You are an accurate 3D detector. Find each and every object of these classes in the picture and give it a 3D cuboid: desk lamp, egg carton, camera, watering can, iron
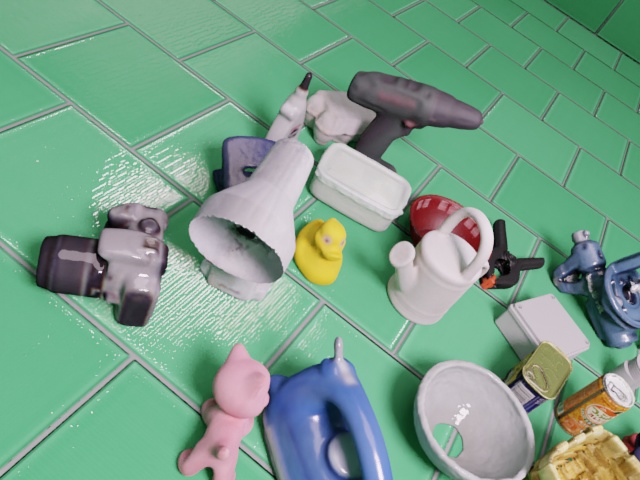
[{"bbox_3d":[-0.083,-0.016,0.723,0.118,0.213,0.203,28,43,-3],"label":"desk lamp"},{"bbox_3d":[0.043,-0.233,1.098,0.151,0.069,0.107,-8,55,-34],"label":"egg carton"},{"bbox_3d":[-0.254,0.016,0.681,0.137,0.100,0.143,10,47,-21],"label":"camera"},{"bbox_3d":[0.180,0.035,0.837,0.173,0.194,0.100,-19,62,-39],"label":"watering can"},{"bbox_3d":[0.033,0.237,0.608,0.119,0.141,0.258,-3,53,-31],"label":"iron"}]

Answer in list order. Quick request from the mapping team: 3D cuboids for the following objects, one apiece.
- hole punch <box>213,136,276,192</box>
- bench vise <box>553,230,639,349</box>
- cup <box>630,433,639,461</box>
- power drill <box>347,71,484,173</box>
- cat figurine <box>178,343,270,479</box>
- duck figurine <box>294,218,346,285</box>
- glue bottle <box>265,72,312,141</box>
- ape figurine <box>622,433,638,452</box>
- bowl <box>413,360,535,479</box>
[{"bbox_3d":[-0.100,-0.096,0.876,0.109,0.091,0.101,2,50,-28],"label":"hole punch"},{"bbox_3d":[0.516,0.056,0.986,0.122,0.219,0.207,-24,65,-41],"label":"bench vise"},{"bbox_3d":[0.432,0.327,0.781,0.092,0.095,0.118,22,44,-10],"label":"cup"},{"bbox_3d":[0.139,-0.192,1.013,0.230,0.208,0.075,25,43,-6],"label":"power drill"},{"bbox_3d":[-0.092,0.181,0.607,0.067,0.117,0.128,23,43,-8],"label":"cat figurine"},{"bbox_3d":[0.008,0.003,0.850,0.078,0.086,0.104,8,48,-23],"label":"duck figurine"},{"bbox_3d":[-0.049,-0.203,0.944,0.037,0.173,0.078,35,43,5],"label":"glue bottle"},{"bbox_3d":[0.494,0.304,0.839,0.078,0.092,0.076,31,43,1],"label":"ape figurine"},{"bbox_3d":[0.184,0.244,0.735,0.168,0.074,0.167,16,45,-16],"label":"bowl"}]
